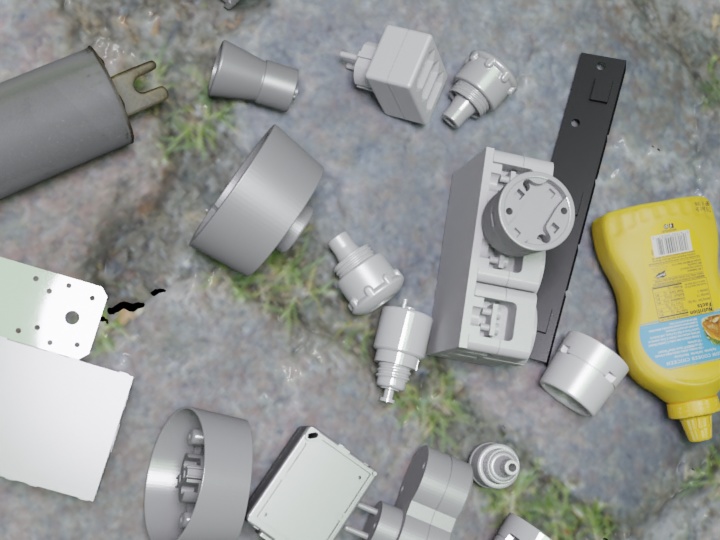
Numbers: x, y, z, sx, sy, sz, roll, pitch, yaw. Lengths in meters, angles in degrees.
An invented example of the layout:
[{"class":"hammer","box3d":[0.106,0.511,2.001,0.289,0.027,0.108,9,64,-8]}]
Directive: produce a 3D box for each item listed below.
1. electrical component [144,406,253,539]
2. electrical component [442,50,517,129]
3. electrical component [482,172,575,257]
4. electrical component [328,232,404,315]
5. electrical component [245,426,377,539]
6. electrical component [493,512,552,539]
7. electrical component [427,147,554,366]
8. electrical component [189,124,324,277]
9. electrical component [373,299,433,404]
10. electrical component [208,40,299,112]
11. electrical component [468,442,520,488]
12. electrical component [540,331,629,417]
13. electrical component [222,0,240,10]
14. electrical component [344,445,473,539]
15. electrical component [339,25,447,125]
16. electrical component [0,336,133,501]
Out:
[{"class":"electrical component","box3d":[-0.112,0.147,0.754,0.064,0.099,0.099,9,80,-16]},{"class":"electrical component","box3d":[0.092,-0.142,0.864,0.048,0.048,0.062,41,83,-3]},{"class":"electrical component","box3d":[0.116,-0.037,0.756,0.055,0.047,0.055,2,82,-11]},{"class":"electrical component","box3d":[0.000,0.000,0.824,0.048,0.048,0.062,-34,82,-14]},{"class":"electrical component","box3d":[-0.043,0.168,0.781,0.062,0.061,0.096,36,76,-5]},{"class":"electrical component","box3d":[0.123,0.219,0.812,0.055,0.055,0.047,38,80,-4]},{"class":"electrical component","box3d":[0.102,-0.006,0.821,0.062,0.089,0.150,11,80,-10]},{"class":"electrical component","box3d":[-0.069,-0.045,0.786,0.060,0.108,0.108,35,77,-11]},{"class":"electrical component","box3d":[0.029,0.063,0.822,0.040,0.040,0.078,16,79,-9]},{"class":"electrical component","box3d":[-0.080,-0.147,0.830,0.065,0.044,0.044,15,79,-14]},{"class":"electrical component","box3d":[0.105,0.148,0.814,0.035,0.061,0.035,2,81,-11]},{"class":"electrical component","box3d":[0.174,0.082,0.842,0.055,0.055,0.047,37,80,-4]},{"class":"electrical component","box3d":[-0.086,-0.256,0.816,0.048,0.100,0.099,34,76,-18]},{"class":"electrical component","box3d":[0.025,0.194,0.795,0.074,0.052,0.138,24,77,-8]},{"class":"electrical component","box3d":[0.020,-0.157,0.844,0.077,0.065,0.047,18,77,21]},{"class":"electrical component","box3d":[-0.244,0.096,0.749,0.150,0.062,0.089,18,79,-9]}]
